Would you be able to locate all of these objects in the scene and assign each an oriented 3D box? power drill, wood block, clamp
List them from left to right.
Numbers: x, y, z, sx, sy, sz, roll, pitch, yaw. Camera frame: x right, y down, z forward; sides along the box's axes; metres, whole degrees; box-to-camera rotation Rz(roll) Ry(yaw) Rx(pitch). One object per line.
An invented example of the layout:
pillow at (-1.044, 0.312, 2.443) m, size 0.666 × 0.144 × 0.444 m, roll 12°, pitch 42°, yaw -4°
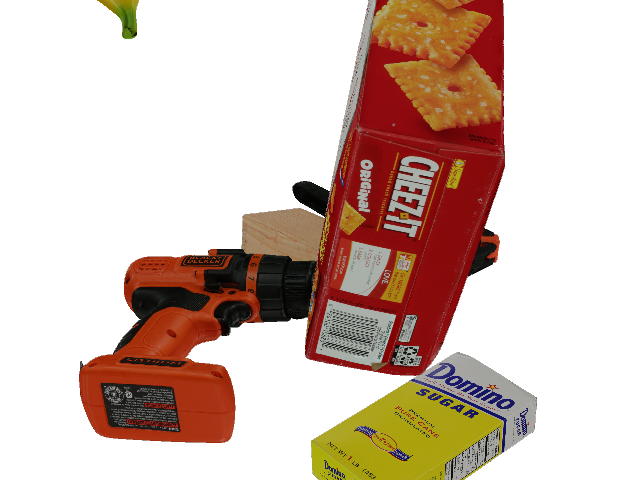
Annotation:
power drill at (-0.072, 0.067, 0.751) m, size 0.184 × 0.057 × 0.187 m, roll -1°, pitch 25°, yaw 14°
wood block at (-0.008, 0.030, 1.300) m, size 0.090 × 0.090 × 0.206 m, roll -7°, pitch 18°, yaw -33°
clamp at (0.063, 0.015, 1.018) m, size 0.210 × 0.164 × 0.036 m, roll 6°, pitch -39°, yaw 8°

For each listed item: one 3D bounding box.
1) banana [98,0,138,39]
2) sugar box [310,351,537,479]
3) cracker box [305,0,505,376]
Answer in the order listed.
banana at (-0.211, -0.202, 0.795) m, size 0.198 × 0.069 × 0.037 m, roll 16°, pitch -37°, yaw 18°
sugar box at (0.088, 0.161, 0.886) m, size 0.175 × 0.048 × 0.093 m, roll -29°, pitch 41°, yaw -31°
cracker box at (0.048, -0.062, 0.561) m, size 0.072 × 0.213 × 0.164 m, roll 11°, pitch -43°, yaw 0°
